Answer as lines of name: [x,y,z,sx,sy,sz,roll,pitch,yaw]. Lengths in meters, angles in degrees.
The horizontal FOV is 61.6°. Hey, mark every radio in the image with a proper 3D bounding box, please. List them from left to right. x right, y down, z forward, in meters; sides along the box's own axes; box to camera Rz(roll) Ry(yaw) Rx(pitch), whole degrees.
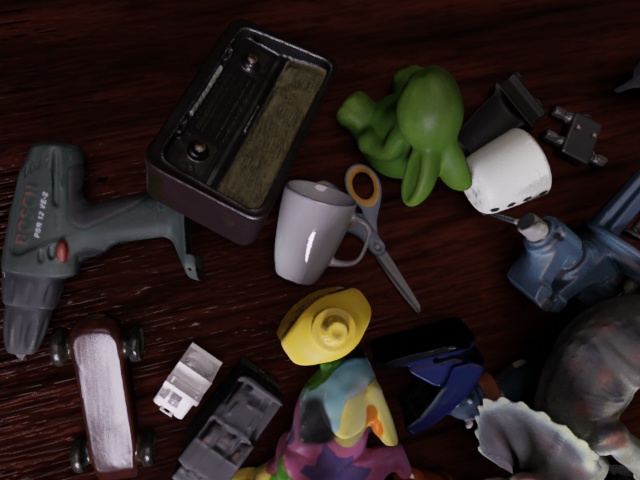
radio: [-0.082,-0.122,0.573,0.131,0.073,0.229,25,60,-6]

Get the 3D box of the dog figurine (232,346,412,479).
dog figurine: [-0.022,0.231,0.581,0.219,0.109,0.191,-23,116,-4]

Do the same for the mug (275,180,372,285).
mug: [-0.001,-0.002,0.610,0.110,0.081,0.107,20,110,2]

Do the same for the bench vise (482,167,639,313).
bench vise: [0.343,-0.012,0.634,0.223,0.129,0.240,35,101,-13]

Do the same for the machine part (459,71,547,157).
machine part: [0.219,-0.145,0.674,0.139,0.039,0.084,-37,98,-10]

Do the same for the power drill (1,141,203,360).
power drill: [-0.234,0.010,0.587,0.207,0.086,0.232,-1,87,-1]

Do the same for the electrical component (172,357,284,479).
electrical component: [-0.100,0.198,0.574,0.058,0.115,0.134,38,82,-3]

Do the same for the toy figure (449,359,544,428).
toy figure: [0.222,0.187,0.650,0.154,0.064,0.057,-11,130,-4]

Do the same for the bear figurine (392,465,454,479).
bear figurine: [0.172,0.317,0.623,0.196,0.132,0.120,27,121,22]

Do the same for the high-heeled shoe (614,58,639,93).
high-heeled shoe: [0.493,-0.216,0.661,0.249,0.145,0.086,-11,90,-7]

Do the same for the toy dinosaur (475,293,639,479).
toy dinosaur: [0.309,0.145,0.577,0.192,0.131,0.404,35,83,-14]

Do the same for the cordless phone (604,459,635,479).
cordless phone: [0.397,0.372,0.658,0.147,0.089,0.184,6,91,-8]

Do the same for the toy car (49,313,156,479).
toy car: [-0.226,0.169,0.573,0.089,0.053,0.201,-5,112,-10]

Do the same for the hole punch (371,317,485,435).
hole punch: [0.125,0.147,0.605,0.116,0.142,0.092,-19,89,5]

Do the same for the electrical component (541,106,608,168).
electrical component: [0.335,-0.132,0.697,0.094,0.021,0.063,25,84,-6]

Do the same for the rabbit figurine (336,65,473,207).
rabbit figurine: [0.099,-0.118,0.587,0.121,0.170,0.159,-18,90,-8]
